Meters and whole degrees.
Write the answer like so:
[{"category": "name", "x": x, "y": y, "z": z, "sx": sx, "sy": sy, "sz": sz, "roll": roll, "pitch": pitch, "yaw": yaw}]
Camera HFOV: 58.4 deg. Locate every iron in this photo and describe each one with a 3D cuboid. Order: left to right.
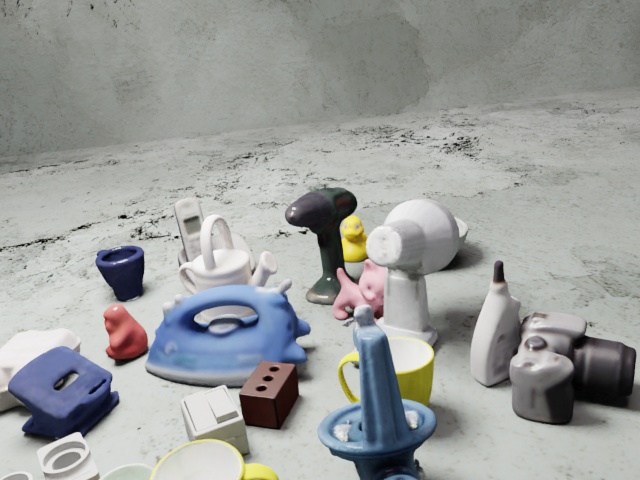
[{"category": "iron", "x": -0.148, "y": 0.128, "z": 0.848, "sx": 0.258, "sy": 0.141, "sz": 0.118, "roll": -4, "pitch": 22, "yaw": 4}]

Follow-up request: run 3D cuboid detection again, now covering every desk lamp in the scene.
[{"category": "desk lamp", "x": 0.128, "y": 0.058, "z": 0.858, "sx": 0.117, "sy": 0.214, "sz": 0.204, "roll": 7, "pitch": 25, "yaw": 28}]

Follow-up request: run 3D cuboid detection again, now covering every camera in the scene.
[{"category": "camera", "x": 0.320, "y": 0.154, "z": 0.723, "sx": 0.136, "sy": 0.101, "sz": 0.143, "roll": 6, "pitch": 25, "yaw": 28}]

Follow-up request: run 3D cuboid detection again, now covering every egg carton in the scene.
[{"category": "egg carton", "x": -0.433, "y": 0.190, "z": 0.861, "sx": 0.107, "sy": 0.069, "sz": 0.150, "roll": -4, "pitch": 22, "yaw": 4}]

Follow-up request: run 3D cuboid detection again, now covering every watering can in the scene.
[{"category": "watering can", "x": -0.159, "y": 0.050, "z": 0.977, "sx": 0.173, "sy": 0.194, "sz": 0.101, "roll": -8, "pitch": 22, "yaw": -5}]

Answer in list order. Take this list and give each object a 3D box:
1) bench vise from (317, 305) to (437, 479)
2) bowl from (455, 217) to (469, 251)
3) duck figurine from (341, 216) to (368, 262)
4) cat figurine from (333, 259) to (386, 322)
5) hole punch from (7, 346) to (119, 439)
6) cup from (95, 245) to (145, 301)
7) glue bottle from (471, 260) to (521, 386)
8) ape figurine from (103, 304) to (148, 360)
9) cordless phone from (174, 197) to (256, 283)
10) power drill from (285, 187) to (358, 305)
[{"category": "bench vise", "x": 0.073, "y": 0.184, "z": 0.548, "sx": 0.122, "sy": 0.220, "sz": 0.206, "roll": -16, "pitch": 24, "yaw": -23}, {"category": "bowl", "x": 0.214, "y": 0.007, "z": 1.154, "sx": 0.167, "sy": 0.075, "sz": 0.167, "roll": -5, "pitch": 22, "yaw": 2}, {"category": "duck figurine", "x": 0.073, "y": -0.011, "z": 1.219, "sx": 0.077, "sy": 0.086, "sz": 0.105, "roll": 0, "pitch": 22, "yaw": 15}, {"category": "cat figurine", "x": 0.079, "y": 0.079, "z": 0.947, "sx": 0.127, "sy": 0.118, "sz": 0.067, "roll": 12, "pitch": 28, "yaw": 37}, {"category": "hole punch", "x": -0.343, "y": 0.204, "z": 0.776, "sx": 0.100, "sy": 0.091, "sz": 0.109, "roll": 3, "pitch": 23, "yaw": 20}, {"category": "cup", "x": -0.393, "y": 0.067, "z": 1.127, "sx": 0.117, "sy": 0.095, "sz": 0.092, "roll": 10, "pitch": 26, "yaw": 34}, {"category": "glue bottle", "x": 0.238, "y": 0.107, "z": 0.764, "sx": 0.078, "sy": 0.173, "sz": 0.037, "roll": -16, "pitch": 24, "yaw": -25}, {"category": "ape figurine", "x": -0.320, "y": 0.144, "z": 0.918, "sx": 0.076, "sy": 0.092, "sz": 0.078, "roll": -5, "pitch": 22, "yaw": 2}, {"category": "cordless phone", "x": -0.212, "y": -0.002, "z": 1.132, "sx": 0.148, "sy": 0.185, "sz": 0.093, "roll": -23, "pitch": 28, "yaw": -37}, {"category": "power drill", "x": 0.009, "y": 0.004, "z": 1.032, "sx": 0.075, "sy": 0.209, "sz": 0.230, "roll": 4, "pitch": 24, "yaw": 23}]
